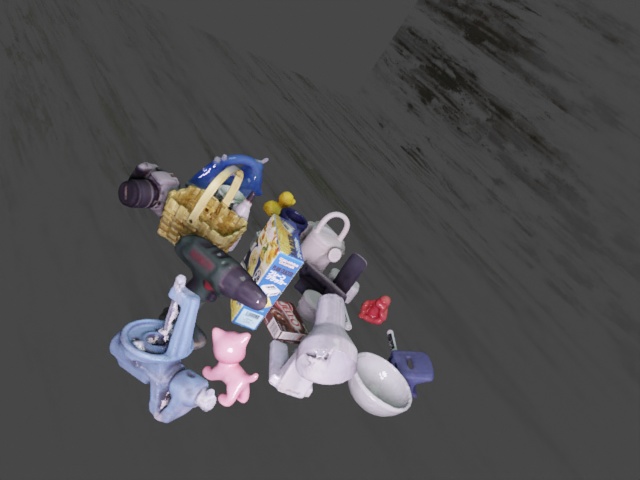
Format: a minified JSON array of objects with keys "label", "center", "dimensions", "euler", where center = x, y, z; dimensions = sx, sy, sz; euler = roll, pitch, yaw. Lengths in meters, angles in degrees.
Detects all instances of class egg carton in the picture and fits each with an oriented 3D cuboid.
[{"label":"egg carton","center":[0.006,0.002,1.778],"dimensions":[0.150,0.069,0.107],"euler":[46,26,22]}]

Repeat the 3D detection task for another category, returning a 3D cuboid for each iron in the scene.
[{"label":"iron","center":[-0.265,-0.200,1.697],"dimensions":[0.259,0.141,0.118],"euler":[1,41,-53]}]

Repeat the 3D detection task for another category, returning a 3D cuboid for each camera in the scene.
[{"label":"camera","center":[-0.425,-0.131,1.405],"dimensions":[0.143,0.100,0.137],"euler":[46,25,22]}]

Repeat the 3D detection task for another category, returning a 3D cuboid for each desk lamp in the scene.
[{"label":"desk lamp","center":[-0.014,0.223,1.161],"dimensions":[0.118,0.213,0.203],"euler":[27,25,-20]}]

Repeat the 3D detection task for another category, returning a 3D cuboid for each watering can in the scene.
[{"label":"watering can","center":[0.017,0.007,1.628],"dimensions":[0.101,0.194,0.172],"euler":[8,36,-47]}]

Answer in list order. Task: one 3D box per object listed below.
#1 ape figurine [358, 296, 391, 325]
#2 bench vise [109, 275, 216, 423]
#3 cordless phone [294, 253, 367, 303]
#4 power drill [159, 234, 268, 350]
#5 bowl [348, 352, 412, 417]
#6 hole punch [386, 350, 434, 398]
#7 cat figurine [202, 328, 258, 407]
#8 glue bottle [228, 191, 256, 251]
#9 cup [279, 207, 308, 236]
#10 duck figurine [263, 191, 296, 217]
[{"label":"ape figurine","center":[0.163,0.192,1.610],"dimensions":[0.076,0.092,0.077],"euler":[1,41,-53]},{"label":"bench vise","center":[-0.231,0.175,0.949],"dimensions":[0.207,0.219,0.121],"euler":[36,23,0]},{"label":"cordless phone","center":[0.033,0.086,1.513],"dimensions":[0.147,0.185,0.094],"euler":[39,24,7]},{"label":"power drill","center":[-0.217,0.109,1.104],"dimensions":[0.229,0.208,0.076],"euler":[46,25,22]},{"label":"bowl","center":[0.122,0.340,1.301],"dimensions":[0.168,0.074,0.167],"euler":[30,24,-15]},{"label":"hole punch","center":[0.222,0.327,1.440],"dimensions":[0.101,0.091,0.108],"euler":[28,25,-18]},{"label":"cat figurine","center":[-0.162,0.227,1.074],"dimensions":[0.127,0.117,0.067],"euler":[48,26,25]},{"label":"glue bottle","center":[-0.211,-0.057,1.464],"dimensions":[0.037,0.173,0.078],"euler":[10,34,-45]},{"label":"cup","center":[-0.091,-0.026,1.666],"dimensions":[0.092,0.095,0.117],"euler":[21,28,-31]},{"label":"duck figurine","center":[-0.122,-0.115,1.801],"dimensions":[0.105,0.086,0.077],"euler":[6,37,-49]}]
